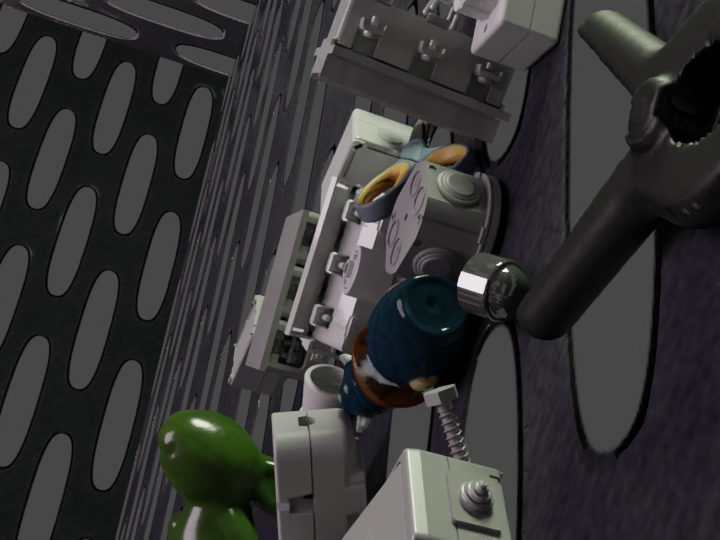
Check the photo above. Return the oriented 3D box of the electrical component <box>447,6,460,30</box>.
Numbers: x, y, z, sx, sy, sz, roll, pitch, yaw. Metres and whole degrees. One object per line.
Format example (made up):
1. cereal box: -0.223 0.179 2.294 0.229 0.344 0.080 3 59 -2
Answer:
1. electrical component: 0.058 -0.162 0.814 0.065 0.047 0.076 -96 25 -58

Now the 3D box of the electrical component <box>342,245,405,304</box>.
1. electrical component: 0.021 0.008 0.721 0.044 0.065 0.044 -163 90 -77

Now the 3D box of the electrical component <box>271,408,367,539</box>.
1. electrical component: -0.028 0.145 0.735 0.053 0.059 0.095 -109 16 -69

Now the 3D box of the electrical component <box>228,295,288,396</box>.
1. electrical component: -0.091 0.075 1.110 0.061 0.061 0.096 -89 20 -50

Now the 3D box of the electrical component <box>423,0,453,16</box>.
1. electrical component: 0.073 -0.228 0.818 0.079 0.043 0.077 -56 12 -6

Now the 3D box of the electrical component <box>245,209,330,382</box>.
1. electrical component: -0.052 0.027 1.006 0.089 0.062 0.150 172 114 -76

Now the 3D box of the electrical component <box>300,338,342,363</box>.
1. electrical component: -0.029 0.045 0.928 0.055 0.048 0.066 -136 63 -67

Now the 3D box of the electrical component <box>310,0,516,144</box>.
1. electrical component: 0.037 -0.134 0.705 0.079 0.121 0.063 -136 66 -76

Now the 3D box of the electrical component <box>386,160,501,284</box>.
1. electrical component: 0.051 -0.026 0.668 0.080 0.051 0.080 -164 90 -77

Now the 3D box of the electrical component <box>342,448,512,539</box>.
1. electrical component: 0.033 0.134 0.528 0.061 0.061 0.096 -93 23 -55

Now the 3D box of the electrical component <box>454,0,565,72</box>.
1. electrical component: 0.082 -0.170 0.660 0.047 0.077 0.065 144 141 -69

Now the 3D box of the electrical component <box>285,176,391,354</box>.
1. electrical component: 0.000 0.000 0.806 0.063 0.079 0.121 20 94 47

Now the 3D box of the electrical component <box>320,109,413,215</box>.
1. electrical component: 0.007 -0.076 0.888 0.061 0.062 0.096 -90 21 -53

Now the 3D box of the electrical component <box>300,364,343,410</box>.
1. electrical component: -0.031 0.114 0.861 0.044 0.044 0.065 -97 22 -59
